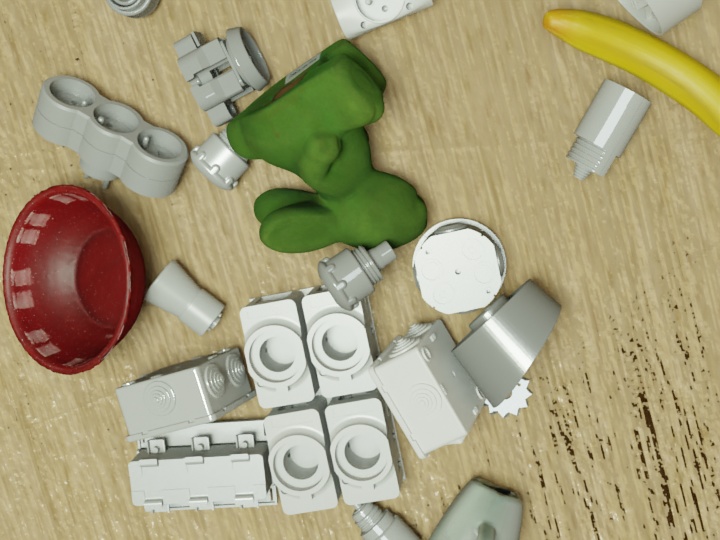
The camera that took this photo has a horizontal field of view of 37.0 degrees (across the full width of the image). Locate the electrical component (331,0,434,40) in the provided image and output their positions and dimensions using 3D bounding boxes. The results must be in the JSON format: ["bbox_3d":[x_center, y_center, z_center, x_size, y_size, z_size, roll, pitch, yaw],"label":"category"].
[{"bbox_3d":[0.011,-0.241,0.886,0.077,0.044,0.079,-20,99,9],"label":"electrical component"}]

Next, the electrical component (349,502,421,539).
[{"bbox_3d":[0.019,0.232,0.959,0.040,0.040,0.078,-43,91,11],"label":"electrical component"}]

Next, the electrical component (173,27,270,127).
[{"bbox_3d":[-0.113,-0.169,0.906,0.057,0.058,0.078,-25,95,12],"label":"electrical component"}]

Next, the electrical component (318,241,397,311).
[{"bbox_3d":[0.000,0.000,0.874,0.062,0.048,0.048,-33,93,-2],"label":"electrical component"}]

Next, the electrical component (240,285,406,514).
[{"bbox_3d":[-0.032,0.110,0.936,0.105,0.060,0.186,-11,97,8],"label":"electrical component"}]

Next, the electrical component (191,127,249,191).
[{"bbox_3d":[-0.111,-0.103,0.923,0.048,0.048,0.062,44,93,-1],"label":"electrical component"}]

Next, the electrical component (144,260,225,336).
[{"bbox_3d":[-0.152,0.028,0.949,0.065,0.044,0.044,38,101,-5],"label":"electrical component"}]

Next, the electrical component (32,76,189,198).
[{"bbox_3d":[-0.221,-0.103,0.933,0.138,0.052,0.073,31,127,2],"label":"electrical component"}]

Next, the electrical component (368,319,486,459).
[{"bbox_3d":[0.060,0.097,0.905,0.048,0.100,0.099,-29,94,23],"label":"electrical component"}]

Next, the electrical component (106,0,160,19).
[{"bbox_3d":[-0.195,-0.235,0.903,0.043,0.062,0.043,1,98,6],"label":"electrical component"}]

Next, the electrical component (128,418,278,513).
[{"bbox_3d":[-0.139,0.178,0.956,0.121,0.063,0.078,-4,98,5],"label":"electrical component"}]

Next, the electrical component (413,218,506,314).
[{"bbox_3d":[0.084,-0.002,0.911,0.080,0.051,0.080,1,98,7],"label":"electrical component"}]

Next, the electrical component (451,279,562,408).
[{"bbox_3d":[0.125,0.057,0.892,0.099,0.099,0.064,-44,85,11],"label":"electrical component"}]

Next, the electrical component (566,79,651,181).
[{"bbox_3d":[0.200,-0.111,0.885,0.043,0.043,0.081,29,100,2],"label":"electrical component"}]

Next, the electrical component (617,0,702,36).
[{"bbox_3d":[0.220,-0.230,0.838,0.064,0.099,0.099,-28,94,4],"label":"electrical component"}]

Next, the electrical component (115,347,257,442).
[{"bbox_3d":[-0.151,0.106,0.930,0.100,0.100,0.048,-16,92,20],"label":"electrical component"}]
